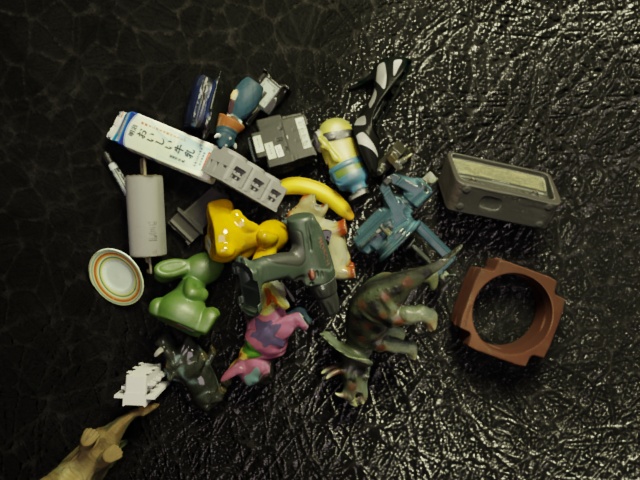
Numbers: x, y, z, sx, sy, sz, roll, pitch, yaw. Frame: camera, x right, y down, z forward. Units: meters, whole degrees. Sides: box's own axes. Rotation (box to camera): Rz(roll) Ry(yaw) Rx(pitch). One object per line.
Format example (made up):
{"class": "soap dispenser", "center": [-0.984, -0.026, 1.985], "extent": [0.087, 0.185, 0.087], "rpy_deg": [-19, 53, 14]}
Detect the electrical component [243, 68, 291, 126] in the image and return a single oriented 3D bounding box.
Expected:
{"class": "electrical component", "center": [-0.123, -0.294, 1.140], "extent": [0.075, 0.048, 0.119], "rpy_deg": [35, 95, -2]}

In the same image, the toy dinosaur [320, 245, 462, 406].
{"class": "toy dinosaur", "center": [0.118, 0.146, 1.064], "extent": [0.192, 0.131, 0.404], "rpy_deg": [7, 123, -15]}

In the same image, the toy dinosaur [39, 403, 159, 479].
{"class": "toy dinosaur", "center": [-0.503, 0.493, 1.070], "extent": [0.471, 0.198, 0.105], "rpy_deg": [-43, 84, -10]}

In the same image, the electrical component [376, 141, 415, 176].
{"class": "electrical component", "center": [0.160, -0.172, 1.134], "extent": [0.045, 0.102, 0.078], "rpy_deg": [38, 116, -2]}

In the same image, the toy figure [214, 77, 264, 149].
{"class": "toy figure", "center": [-0.169, -0.252, 1.090], "extent": [0.064, 0.058, 0.154], "rpy_deg": [30, 92, -20]}

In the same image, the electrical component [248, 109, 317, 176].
{"class": "electrical component", "center": [-0.082, -0.202, 1.128], "extent": [0.134, 0.058, 0.115], "rpy_deg": [-14, 76, -2]}

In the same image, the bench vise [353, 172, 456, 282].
{"class": "bench vise", "center": [0.198, -0.019, 1.117], "extent": [0.223, 0.129, 0.240], "rpy_deg": [-45, 88, 2]}

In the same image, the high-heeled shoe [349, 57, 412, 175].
{"class": "high-heeled shoe", "center": [0.141, -0.262, 1.119], "extent": [0.145, 0.086, 0.248], "rpy_deg": [-15, 73, 18]}

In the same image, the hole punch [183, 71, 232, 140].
{"class": "hole punch", "center": [-0.240, -0.275, 1.109], "extent": [0.092, 0.116, 0.142], "rpy_deg": [17, 90, 5]}

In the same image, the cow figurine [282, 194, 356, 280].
{"class": "cow figurine", "center": [-0.002, -0.003, 1.133], "extent": [0.127, 0.085, 0.194], "rpy_deg": [-14, 101, 2]}

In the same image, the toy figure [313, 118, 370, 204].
{"class": "toy figure", "center": [0.052, -0.169, 1.136], "extent": [0.089, 0.082, 0.180], "rpy_deg": [-27, 86, -16]}

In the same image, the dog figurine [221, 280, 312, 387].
{"class": "dog figurine", "center": [-0.134, 0.199, 1.127], "extent": [0.219, 0.108, 0.191], "rpy_deg": [-41, 93, 2]}

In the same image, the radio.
{"class": "radio", "center": [0.370, -0.103, 1.117], "extent": [0.230, 0.131, 0.073], "rpy_deg": [11, 127, -2]}

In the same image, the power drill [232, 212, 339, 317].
{"class": "power drill", "center": [-0.056, 0.074, 1.028], "extent": [0.207, 0.086, 0.231], "rpy_deg": [-19, 109, -30]}

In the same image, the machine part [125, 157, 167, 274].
{"class": "machine part", "center": [-0.363, -0.050, 1.121], "extent": [0.079, 0.079, 0.243], "rpy_deg": [-2, 93, -2]}

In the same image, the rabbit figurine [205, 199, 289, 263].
{"class": "rabbit figurine", "center": [-0.139, -0.010, 1.102], "extent": [0.173, 0.163, 0.121], "rpy_deg": [0, 109, -28]}

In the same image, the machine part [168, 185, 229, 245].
{"class": "machine part", "center": [-0.255, -0.061, 1.149], "extent": [0.139, 0.039, 0.084], "rpy_deg": [-42, 87, 1]}

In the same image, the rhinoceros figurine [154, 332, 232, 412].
{"class": "rhinoceros figurine", "center": [-0.273, 0.273, 1.144], "extent": [0.112, 0.073, 0.190], "rpy_deg": [-35, 94, 10]}

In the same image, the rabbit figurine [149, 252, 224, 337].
{"class": "rabbit figurine", "center": [-0.273, 0.099, 1.125], "extent": [0.159, 0.121, 0.170], "rpy_deg": [26, 68, -10]}

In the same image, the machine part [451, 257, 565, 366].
{"class": "machine part", "center": [0.399, 0.152, 1.153], "extent": [0.201, 0.087, 0.201], "rpy_deg": [20, 92, -2]}
